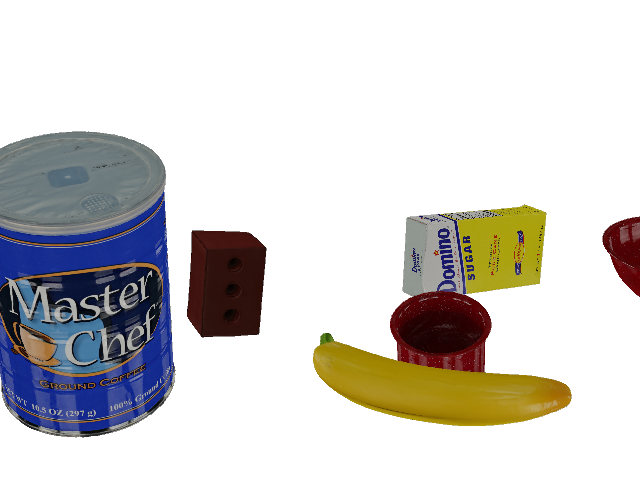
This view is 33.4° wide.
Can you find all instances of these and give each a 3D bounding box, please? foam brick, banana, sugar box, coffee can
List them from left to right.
[{"bbox_3d":[-0.136,0.024,0.600,0.103,0.140,0.103,1,32,-1],"label":"coffee can"},{"bbox_3d":[-0.079,0.035,0.892,0.053,0.078,0.051,-1,15,-20],"label":"foam brick"},{"bbox_3d":[0.069,0.096,0.737,0.198,0.037,0.069,11,35,29],"label":"banana"},{"bbox_3d":[0.182,0.013,1.251,0.175,0.093,0.048,-8,17,-31],"label":"sugar box"}]

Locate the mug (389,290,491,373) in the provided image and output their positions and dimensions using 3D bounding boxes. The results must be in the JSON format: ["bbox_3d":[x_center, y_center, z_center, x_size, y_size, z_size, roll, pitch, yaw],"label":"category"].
[{"bbox_3d":[0.116,0.100,1.015,0.093,0.081,0.117,4,38,13],"label":"mug"}]

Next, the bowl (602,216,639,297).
[{"bbox_3d":[0.385,0.029,1.158,0.162,0.055,0.162,0,26,0],"label":"bowl"}]
